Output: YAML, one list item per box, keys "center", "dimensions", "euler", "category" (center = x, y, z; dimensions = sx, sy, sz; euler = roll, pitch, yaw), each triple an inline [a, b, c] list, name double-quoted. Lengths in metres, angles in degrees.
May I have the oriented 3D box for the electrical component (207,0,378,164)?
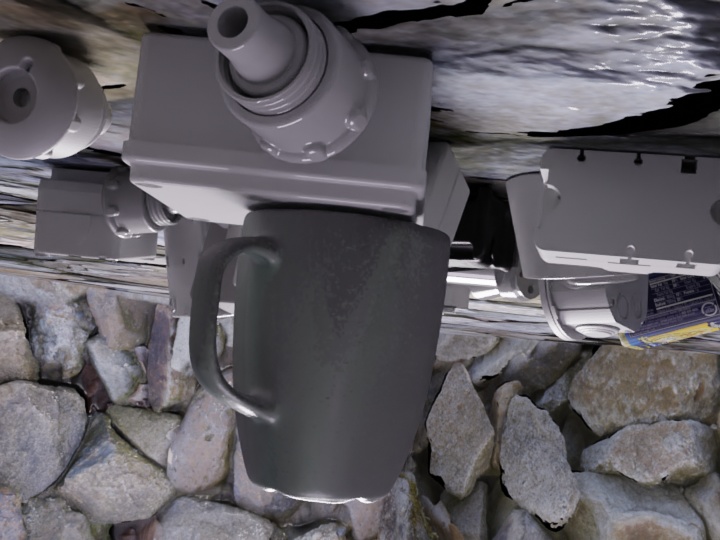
- center: [-0.025, -0.064, 0.338]
  dimensions: [0.048, 0.048, 0.062]
  euler: [4, 168, 24]
  category: "electrical component"

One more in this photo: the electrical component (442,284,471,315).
- center: [0.032, 0.001, 0.905]
  dimensions: [0.121, 0.063, 0.079]
  euler: [7, 175, -12]
  category: "electrical component"

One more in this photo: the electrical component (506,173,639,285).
- center: [0.135, -0.025, 0.610]
  dimensions: [0.099, 0.064, 0.099]
  euler: [-5, -177, 0]
  category: "electrical component"

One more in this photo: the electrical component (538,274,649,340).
- center: [0.158, 0.007, 0.728]
  dimensions: [0.051, 0.080, 0.080]
  euler: [-5, 169, 38]
  category: "electrical component"

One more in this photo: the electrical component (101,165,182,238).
- center: [-0.133, -0.046, 0.698]
  dimensions: [0.062, 0.048, 0.048]
  euler: [-2, 173, 19]
  category: "electrical component"

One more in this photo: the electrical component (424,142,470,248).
- center: [0.013, -0.038, 0.516]
  dimensions: [0.047, 0.065, 0.076]
  euler: [3, 145, 29]
  category: "electrical component"

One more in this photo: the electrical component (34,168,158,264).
- center: [-0.183, -0.039, 0.770]
  dimensions: [0.062, 0.061, 0.096]
  euler: [6, -177, 9]
  category: "electrical component"

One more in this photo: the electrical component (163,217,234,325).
- center: [-0.106, -0.009, 0.778]
  dimensions: [0.048, 0.099, 0.100]
  euler: [-5, -179, -28]
  category: "electrical component"

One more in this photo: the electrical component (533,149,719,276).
- center: [0.133, -0.027, 0.525]
  dimensions: [0.089, 0.050, 0.056]
  euler: [5, 174, 14]
  category: "electrical component"

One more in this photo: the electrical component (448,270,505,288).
- center: [0.070, -0.011, 0.835]
  dimensions: [0.081, 0.043, 0.043]
  euler: [5, 175, 20]
  category: "electrical component"

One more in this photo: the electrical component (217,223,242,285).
- center: [-0.049, -0.027, 0.567]
  dimensions: [0.083, 0.075, 0.047]
  euler: [4, 165, 26]
  category: "electrical component"

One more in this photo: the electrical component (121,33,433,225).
- center: [-0.026, -0.049, 0.429]
  dimensions: [0.109, 0.056, 0.108]
  euler: [6, 175, 4]
  category: "electrical component"

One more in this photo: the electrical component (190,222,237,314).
- center: [-0.041, -0.014, 0.626]
  dimensions: [0.100, 0.099, 0.048]
  euler: [2, 161, 36]
  category: "electrical component"

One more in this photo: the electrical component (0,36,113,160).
- center: [-0.124, -0.066, 0.437]
  dimensions: [0.048, 0.048, 0.062]
  euler: [5, -178, 16]
  category: "electrical component"

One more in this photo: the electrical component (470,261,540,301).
- center: [0.128, 0.005, 0.940]
  dimensions: [0.045, 0.045, 0.055]
  euler: [11, 173, -42]
  category: "electrical component"
